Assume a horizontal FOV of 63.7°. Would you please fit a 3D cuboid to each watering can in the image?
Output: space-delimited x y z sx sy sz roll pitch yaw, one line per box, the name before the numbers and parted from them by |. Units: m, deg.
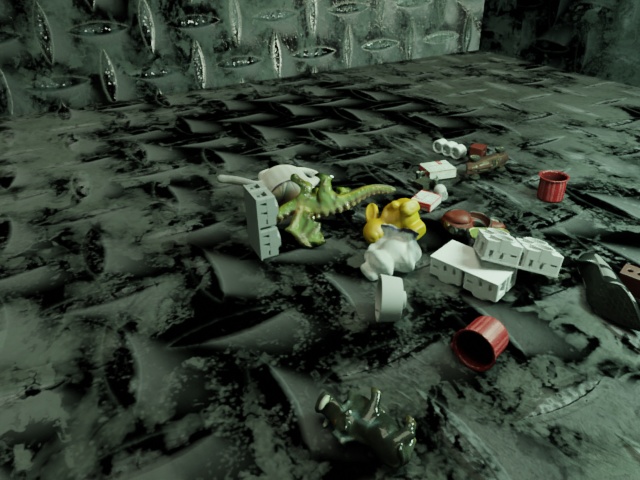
watering can | -0.155 -0.182 1.714 0.349 0.102 0.228 -9 32 -18

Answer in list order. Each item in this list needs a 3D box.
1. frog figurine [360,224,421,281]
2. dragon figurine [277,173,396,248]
frog figurine | 0.184 0.048 1.348 0.138 0.120 0.161 24 73 24
dragon figurine | 0.005 -0.077 1.525 0.410 0.120 0.248 3 59 23
